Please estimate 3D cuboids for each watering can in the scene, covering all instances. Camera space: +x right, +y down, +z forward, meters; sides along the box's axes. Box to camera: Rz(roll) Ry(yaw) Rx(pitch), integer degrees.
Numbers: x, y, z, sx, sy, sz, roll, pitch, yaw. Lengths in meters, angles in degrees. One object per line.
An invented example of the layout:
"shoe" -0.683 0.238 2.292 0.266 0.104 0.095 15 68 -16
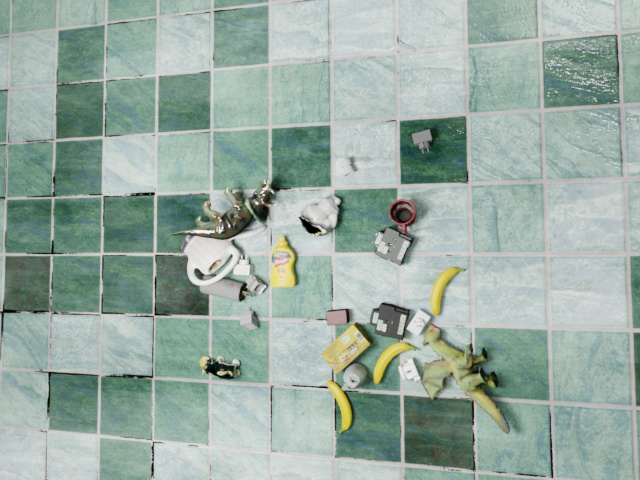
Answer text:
"watering can" -0.391 0.016 2.002 0.226 0.102 0.350 41 79 18

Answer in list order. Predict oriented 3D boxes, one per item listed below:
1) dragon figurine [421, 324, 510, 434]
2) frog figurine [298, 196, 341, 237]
"dragon figurine" 0.472 0.485 1.782 0.240 0.122 0.413 -23 80 29
"frog figurine" 0.006 -0.097 1.925 0.138 0.120 0.162 21 57 21
